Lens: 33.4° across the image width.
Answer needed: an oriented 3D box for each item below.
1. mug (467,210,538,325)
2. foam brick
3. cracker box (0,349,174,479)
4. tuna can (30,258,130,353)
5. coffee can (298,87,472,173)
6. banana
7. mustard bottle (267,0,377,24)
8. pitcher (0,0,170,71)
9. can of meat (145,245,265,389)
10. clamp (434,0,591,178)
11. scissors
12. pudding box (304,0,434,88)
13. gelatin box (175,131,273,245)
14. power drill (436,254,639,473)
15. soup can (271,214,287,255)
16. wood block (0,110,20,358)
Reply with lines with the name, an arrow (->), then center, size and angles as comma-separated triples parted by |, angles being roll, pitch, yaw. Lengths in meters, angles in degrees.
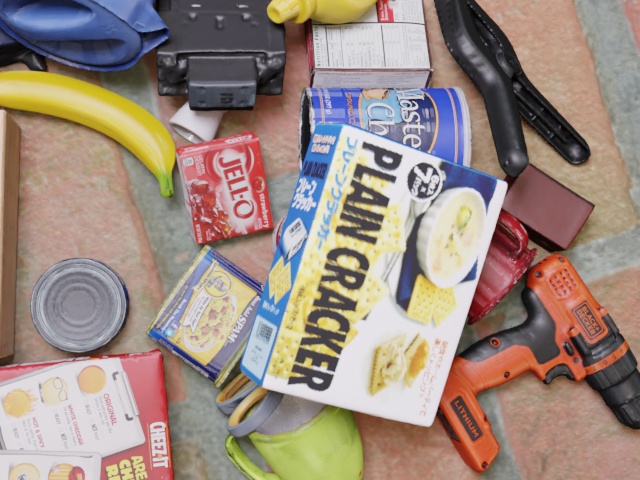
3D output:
mug -> 0.140, 0.011, 0.959 | 0.081, 0.117, 0.093 | 41, 54, 1
foam brick -> 0.204, -0.030, 0.997 | 0.078, 0.053, 0.051 | 32, 84, -3
cracker box -> -0.236, 0.186, 0.924 | 0.213, 0.072, 0.164 | -5, 89, -8
tuna can -> -0.213, 0.058, 0.951 | 0.086, 0.034, 0.086 | 0, 87, -7
coffee can -> 0.055, -0.086, 0.956 | 0.140, 0.103, 0.103 | -1, 87, -7
banana -> -0.205, -0.110, 0.949 | 0.198, 0.037, 0.069 | 27, 40, -2
mustard bottle -> 0.019, -0.246, 0.946 | 0.096, 0.058, 0.191 | 48, 57, -5
pitcher -> -0.193, -0.279, 0.907 | 0.149, 0.145, 0.242 | 31, 64, -39
can of meat -> -0.095, 0.067, 0.954 | 0.084, 0.057, 0.102 | 36, 84, -2
clamp -> 0.160, -0.146, 0.967 | 0.036, 0.164, 0.210 | -36, 84, 32
scissors -> -0.015, 0.104, 0.920 | 0.202, 0.096, 0.016 | -35, 113, 21
pudding box -> 0.043, -0.182, 0.978 | 0.113, 0.039, 0.090 | -1, 66, -5
gelatin box -> -0.085, -0.047, 0.956 | 0.073, 0.030, 0.089 | -13, 113, -13
power drill -> 0.200, 0.133, 0.987 | 0.187, 0.057, 0.184 | -33, 89, -10
soup can -> -0.006, 0.001, 0.944 | 0.068, 0.102, 0.068 | 0, 87, -7
wood block -> -0.311, -0.003, 0.914 | 0.090, 0.090, 0.206 | 1, 87, -7
